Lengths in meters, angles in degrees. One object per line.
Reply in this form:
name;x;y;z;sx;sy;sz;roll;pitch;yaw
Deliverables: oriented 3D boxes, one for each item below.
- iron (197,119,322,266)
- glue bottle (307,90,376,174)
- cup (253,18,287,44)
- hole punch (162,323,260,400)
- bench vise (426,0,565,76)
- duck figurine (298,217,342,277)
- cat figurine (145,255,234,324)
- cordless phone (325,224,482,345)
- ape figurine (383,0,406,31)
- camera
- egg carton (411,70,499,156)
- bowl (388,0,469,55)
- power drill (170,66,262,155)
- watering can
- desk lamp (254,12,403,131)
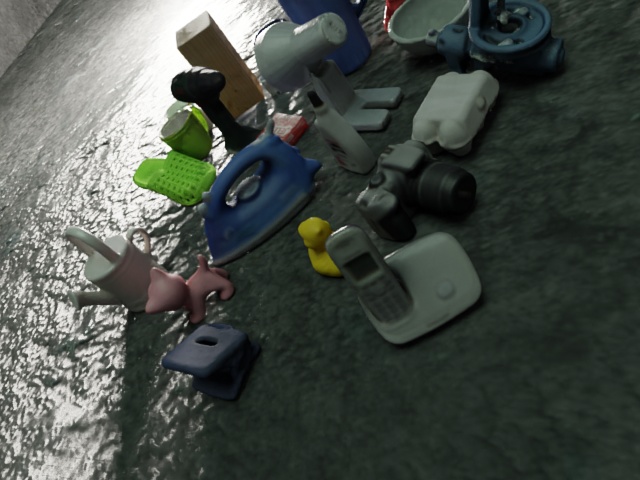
iron;-0.127;-0.082;0.990;0.258;0.142;0.118;-45;42;-6
glue bottle;0.025;-0.180;0.939;0.077;0.174;0.037;22;70;45
cup;-0.091;-0.433;1.304;0.091;0.095;0.117;-22;44;19
hole punch;-0.160;0.166;0.837;0.108;0.091;0.101;2;56;38
bench vise;0.246;-0.330;0.872;0.206;0.220;0.121;-9;50;30
duck figurine;0.008;0.003;0.859;0.077;0.086;0.104;-50;42;-11
cat figurine;-0.224;0.077;0.940;0.128;0.118;0.067;-42;41;-2
cordless phone;0.100;0.032;0.691;0.147;0.186;0.094;-33;42;8
ape figurine;0.158;-0.462;1.148;0.077;0.092;0.076;-20;45;21
camera;0.140;-0.074;0.818;0.136;0.101;0.143;23;71;46
egg carton;0.213;-0.200;0.898;0.107;0.070;0.150;11;62;41
bowl;0.215;-0.399;1.065;0.167;0.075;0.167;-20;45;22
power drill;-0.204;-0.266;1.155;0.228;0.209;0.076;24;71;46
watering can;-0.373;0.046;1.018;0.100;0.195;0.173;-11;49;29
desk lamp;0.011;-0.304;1.026;0.202;0.214;0.118;7;59;40
